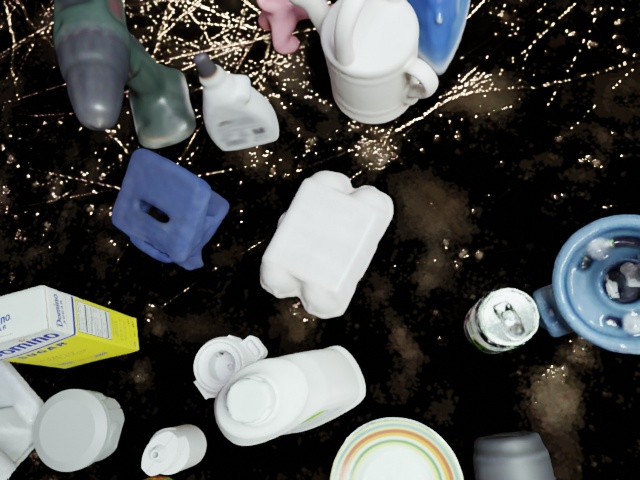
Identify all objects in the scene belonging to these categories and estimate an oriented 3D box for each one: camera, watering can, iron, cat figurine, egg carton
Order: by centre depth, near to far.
[{"bbox_3d":[0.196,0.242,0.504,0.143,0.101,0.137,-9,75,6],"label":"camera"},{"bbox_3d":[0.044,-0.208,0.588,0.172,0.194,0.101,16,79,11],"label":"watering can"},{"bbox_3d":[0.006,0.002,0.606,0.107,0.069,0.150,24,81,13],"label":"egg carton"},{"bbox_3d":[0.119,-0.333,0.636,0.118,0.141,0.258,-8,75,6],"label":"iron"},{"bbox_3d":[-0.019,-0.295,0.657,0.128,0.118,0.067,-36,74,-2],"label":"cat figurine"}]

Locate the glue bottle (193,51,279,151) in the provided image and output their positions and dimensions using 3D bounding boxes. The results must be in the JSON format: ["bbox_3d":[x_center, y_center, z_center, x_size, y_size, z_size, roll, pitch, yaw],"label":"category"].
[{"bbox_3d":[-0.096,-0.146,0.602,0.078,0.173,0.037,-10,75,6],"label":"glue bottle"}]

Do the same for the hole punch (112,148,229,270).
[{"bbox_3d":[-0.168,-0.031,0.626,0.108,0.091,0.101,28,82,14],"label":"hole punch"}]

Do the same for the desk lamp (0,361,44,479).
[{"bbox_3d":[-0.359,0.191,0.533,0.203,0.214,0.118,41,85,15],"label":"desk lamp"}]

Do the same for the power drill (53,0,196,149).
[{"bbox_3d":[-0.206,-0.182,0.608,0.075,0.208,0.229,-18,74,3],"label":"power drill"}]

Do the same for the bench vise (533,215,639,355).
[{"bbox_3d":[0.295,0.012,0.486,0.207,0.220,0.121,-37,74,-2],"label":"bench vise"}]
